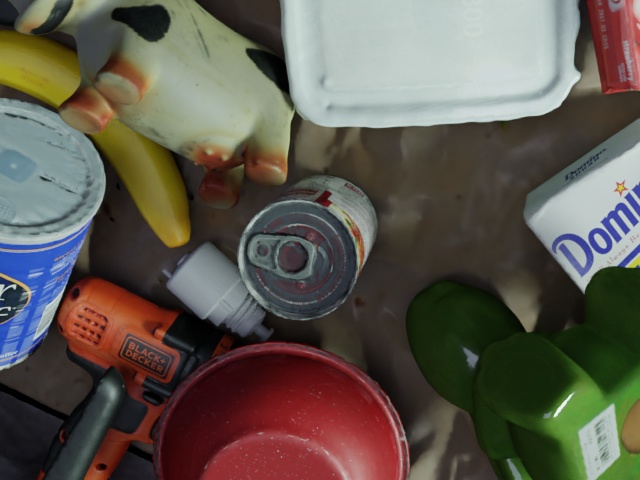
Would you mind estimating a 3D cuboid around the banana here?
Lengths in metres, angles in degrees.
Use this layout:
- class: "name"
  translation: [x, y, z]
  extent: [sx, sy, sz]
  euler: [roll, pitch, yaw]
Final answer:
- class: "banana"
  translation: [-0.151, -0.075, 0.670]
  extent: [0.198, 0.037, 0.069]
  euler: [34, 92, -3]

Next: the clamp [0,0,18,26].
- class: "clamp"
  translation: [-0.221, -0.185, 0.663]
  extent: [0.120, 0.039, 0.171]
  euler: [-39, 91, 25]

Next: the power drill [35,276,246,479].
- class: "power drill"
  translation: [-0.110, 0.137, 0.703]
  extent: [0.184, 0.057, 0.188]
  euler: [27, 104, 3]

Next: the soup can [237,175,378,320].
- class: "soup can"
  translation: [-0.004, 0.001, 0.629]
  extent: [0.068, 0.102, 0.068]
  euler: [2, 102, 9]

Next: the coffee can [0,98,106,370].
- class: "coffee can"
  translation: [-0.195, 0.000, 0.636]
  extent: [0.103, 0.102, 0.140]
  euler: [34, 134, 1]

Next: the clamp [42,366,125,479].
- class: "clamp"
  translation: [-0.182, 0.176, 0.673]
  extent: [0.165, 0.036, 0.210]
  euler: [-12, 98, 11]

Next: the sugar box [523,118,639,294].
- class: "sugar box"
  translation: [0.206, 0.022, 0.612]
  extent: [0.093, 0.048, 0.176]
  euler: [-37, 101, 27]

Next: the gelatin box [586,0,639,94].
- class: "gelatin box"
  translation: [0.185, -0.124, 0.579]
  extent: [0.030, 0.089, 0.073]
  euler: [3, 107, 54]

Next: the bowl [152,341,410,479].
- class: "bowl"
  translation: [-0.026, 0.146, 0.642]
  extent: [0.162, 0.055, 0.162]
  euler: [1, 106, 2]
